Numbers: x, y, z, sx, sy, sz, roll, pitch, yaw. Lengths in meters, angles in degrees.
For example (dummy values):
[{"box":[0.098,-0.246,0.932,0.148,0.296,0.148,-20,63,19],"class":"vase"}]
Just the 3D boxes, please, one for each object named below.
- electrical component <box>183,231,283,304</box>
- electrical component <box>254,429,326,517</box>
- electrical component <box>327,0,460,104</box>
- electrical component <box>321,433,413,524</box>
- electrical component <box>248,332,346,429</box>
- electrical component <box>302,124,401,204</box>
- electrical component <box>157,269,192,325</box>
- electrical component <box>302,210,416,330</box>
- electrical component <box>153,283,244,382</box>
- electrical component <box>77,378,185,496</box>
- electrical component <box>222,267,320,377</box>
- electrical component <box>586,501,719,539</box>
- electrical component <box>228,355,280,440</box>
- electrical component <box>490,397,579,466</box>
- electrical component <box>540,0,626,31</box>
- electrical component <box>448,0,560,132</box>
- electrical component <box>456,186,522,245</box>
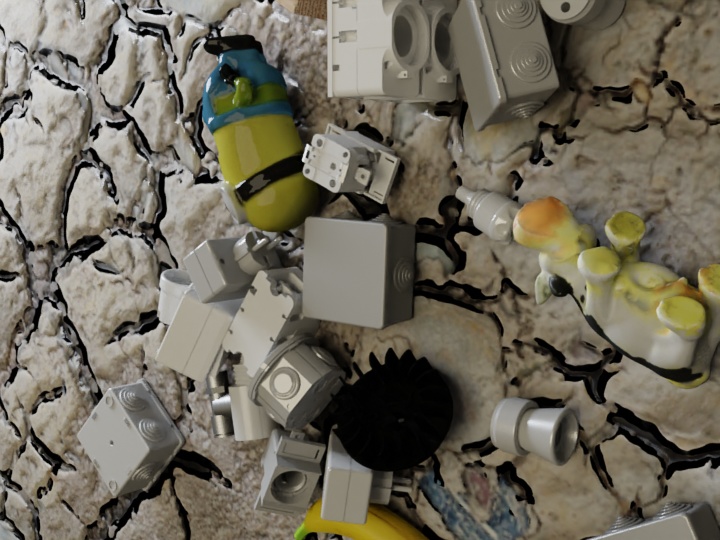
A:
[{"box":[-0.101,-0.010,0.977,0.076,0.083,0.047,-35,73,34],"class":"electrical component"},{"box":[-0.065,0.181,0.979,0.063,0.042,0.081,-107,36,-63],"class":"electrical component"},{"box":[0.031,-0.228,0.842,0.060,0.105,0.186,4,97,37],"class":"electrical component"},{"box":[0.008,0.181,0.925,0.076,0.083,0.047,8,101,-2],"class":"electrical component"},{"box":[-0.056,0.099,0.957,0.051,0.080,0.080,41,117,21],"class":"electrical component"},{"box":[-0.011,-0.091,0.913,0.081,0.064,0.042,30,111,32],"class":"electrical component"},{"box":[-0.181,0.028,1.071,0.040,0.040,0.046,29,116,32],"class":"electrical component"},{"box":[0.000,0.000,0.923,0.100,0.048,0.099,7,99,37],"class":"electrical component"},{"box":[-0.145,0.049,1.022,0.061,0.061,0.096,26,113,-2],"class":"electrical component"},{"box":[-0.242,0.176,1.125,0.099,0.048,0.099,51,121,22],"class":"electrical component"},{"box":[-0.075,0.046,0.980,0.050,0.056,0.089,43,118,26],"class":"electrical component"},{"box":[0.222,0.221,0.774,0.100,0.048,0.099,-28,77,36],"class":"electrical component"},{"box":[-0.102,0.117,1.015,0.043,0.043,0.081,-9,88,38],"class":"electrical component"},{"box":[0.135,0.124,0.834,0.055,0.045,0.045,9,99,37],"class":"electrical component"},{"box":[0.160,-0.198,0.777,0.045,0.055,0.045,4,97,37],"class":"electrical component"},{"box":[0.106,-0.159,0.800,0.048,0.099,0.099,-14,85,-7],"class":"electrical component"},{"box":[0.101,-0.047,0.850,0.061,0.035,0.035,37,115,31],"class":"electrical component"}]
